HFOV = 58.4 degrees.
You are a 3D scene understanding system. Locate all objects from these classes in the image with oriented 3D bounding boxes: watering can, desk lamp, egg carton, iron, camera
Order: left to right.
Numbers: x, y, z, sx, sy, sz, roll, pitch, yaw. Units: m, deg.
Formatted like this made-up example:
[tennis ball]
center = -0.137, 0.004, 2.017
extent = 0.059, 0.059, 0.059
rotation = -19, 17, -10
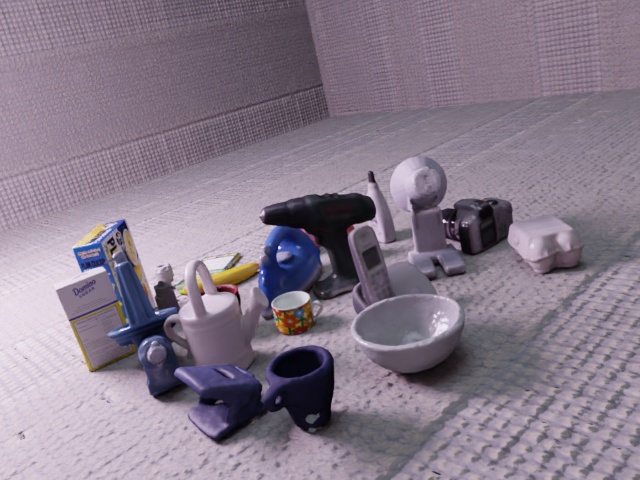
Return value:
[watering can]
center = -0.172, 0.121, 0.941
extent = 0.173, 0.194, 0.100
rotation = -18, 19, -13
[iron]
center = -0.082, 0.042, 1.192
extent = 0.118, 0.141, 0.258
rotation = -7, 19, 18
[desk lamp]
center = 0.218, -0.057, 1.162
extent = 0.118, 0.214, 0.203
rotation = -12, 19, 3
[camera]
center = 0.322, -0.046, 1.236
extent = 0.143, 0.101, 0.136
rotation = -25, 22, -32
[egg carton]
center = 0.417, 0.005, 1.073
extent = 0.107, 0.069, 0.150
rotation = -13, 18, 2

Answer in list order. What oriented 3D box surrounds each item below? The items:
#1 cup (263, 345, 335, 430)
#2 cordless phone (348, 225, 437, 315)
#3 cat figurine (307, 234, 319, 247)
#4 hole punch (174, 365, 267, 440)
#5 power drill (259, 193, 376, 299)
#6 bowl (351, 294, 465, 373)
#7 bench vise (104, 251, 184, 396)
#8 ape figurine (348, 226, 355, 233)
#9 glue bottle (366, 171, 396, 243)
[cup]
center = -0.025, 0.206, 0.747
extent = 0.091, 0.095, 0.118
rotation = 0, 23, 35
[cordless phone]
center = 0.116, 0.053, 0.956
extent = 0.148, 0.185, 0.093
rotation = -28, 24, -37
[cat figurine]
center = -0.046, -0.028, 1.409
extent = 0.067, 0.118, 0.128
rotation = -8, 19, 15
[hole punch]
center = -0.142, 0.212, 0.818
extent = 0.101, 0.091, 0.108
rotation = -26, 22, -33
[power drill]
center = 0.010, 0.004, 1.134
extent = 0.230, 0.209, 0.075
rotation = -19, 19, -16
[bowl]
center = 0.133, 0.147, 0.844
extent = 0.167, 0.075, 0.167
rotation = -12, 19, 4
[bench vise]
center = -0.283, 0.129, 0.952
extent = 0.122, 0.220, 0.206
rotation = -28, 23, -37
[ape figurine]
center = 0.069, 0.003, 1.280
extent = 0.078, 0.092, 0.076
rotation = -13, 19, 2
[glue bottle]
center = 0.134, -0.081, 1.352
extent = 0.037, 0.173, 0.078
rotation = -22, 20, -23
